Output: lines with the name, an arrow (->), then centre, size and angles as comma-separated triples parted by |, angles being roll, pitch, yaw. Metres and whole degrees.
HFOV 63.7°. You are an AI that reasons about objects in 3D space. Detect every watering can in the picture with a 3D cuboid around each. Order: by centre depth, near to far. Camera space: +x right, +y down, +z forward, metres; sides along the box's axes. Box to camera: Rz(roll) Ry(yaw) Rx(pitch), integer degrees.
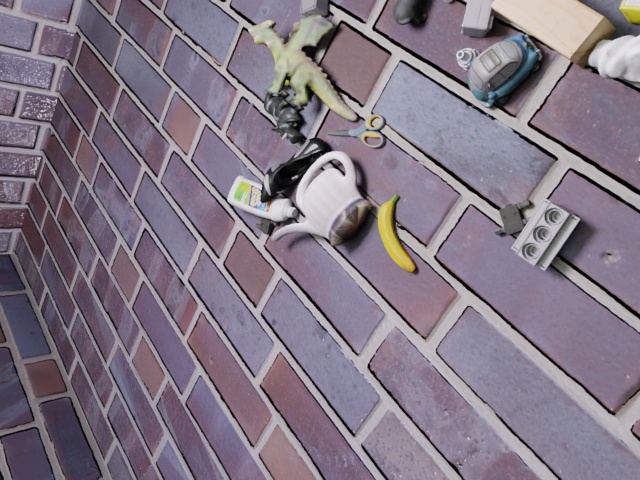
watering can -> 0.004, -0.070, 1.397 | 0.228, 0.104, 0.342 | 49, 119, 29

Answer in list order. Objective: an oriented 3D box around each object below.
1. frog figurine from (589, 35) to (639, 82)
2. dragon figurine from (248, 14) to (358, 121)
frog figurine -> 0.562, -0.327, 0.901 | 0.137, 0.120, 0.162 | -33, 55, 2
dragon figurine -> -0.036, -0.503, 1.428 | 0.413, 0.123, 0.239 | 26, 111, 22
